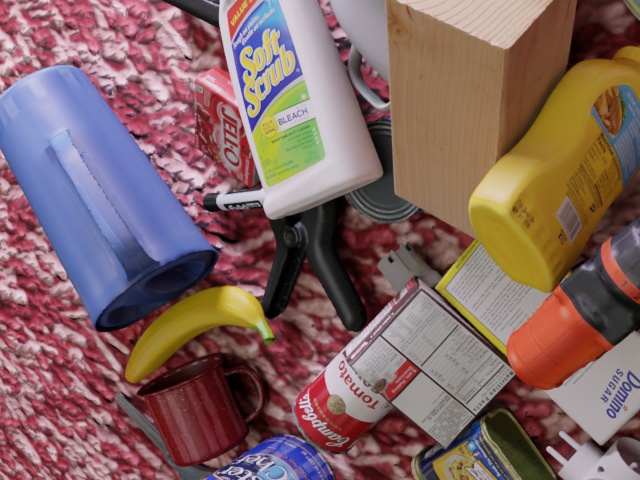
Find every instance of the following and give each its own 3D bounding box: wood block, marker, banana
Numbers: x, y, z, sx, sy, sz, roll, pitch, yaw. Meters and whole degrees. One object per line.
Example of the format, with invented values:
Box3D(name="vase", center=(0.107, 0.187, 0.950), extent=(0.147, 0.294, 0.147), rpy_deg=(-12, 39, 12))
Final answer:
Box3D(name="wood block", center=(0.108, -0.102, 0.732), extent=(0.091, 0.090, 0.206), rpy_deg=(32, 154, 24))
Box3D(name="marker", center=(-0.071, -0.036, 0.962), extent=(0.121, 0.020, 0.020), rpy_deg=(-1, 103, 55))
Box3D(name="banana", center=(-0.121, 0.085, 1.020), extent=(0.198, 0.037, 0.069), rpy_deg=(-21, 52, 38))

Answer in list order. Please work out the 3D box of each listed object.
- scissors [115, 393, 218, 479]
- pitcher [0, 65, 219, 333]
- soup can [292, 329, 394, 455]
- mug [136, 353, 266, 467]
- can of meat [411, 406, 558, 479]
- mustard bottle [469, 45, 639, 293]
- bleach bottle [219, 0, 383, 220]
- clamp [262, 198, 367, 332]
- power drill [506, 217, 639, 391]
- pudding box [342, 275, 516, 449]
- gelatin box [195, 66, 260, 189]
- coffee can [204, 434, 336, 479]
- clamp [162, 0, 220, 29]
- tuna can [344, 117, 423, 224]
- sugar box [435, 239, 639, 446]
Box3D(name="scissors", center=(-0.150, 0.248, 1.124), extent=(0.202, 0.016, 0.096), rpy_deg=(28, 118, 26))
Box3D(name="pitcher", center=(-0.213, -0.046, 1.007), extent=(0.149, 0.144, 0.243), rpy_deg=(-44, 74, 38))
Box3D(name="soup can", center=(0.031, 0.132, 0.931), extent=(0.068, 0.068, 0.102), rpy_deg=(49, 124, 13))
Box3D(name="mug", center=(-0.108, 0.162, 1.033), extent=(0.117, 0.093, 0.081), rpy_deg=(-22, 96, 3))
Box3D(name="can of meat", center=(0.140, 0.200, 0.882), extent=(0.084, 0.057, 0.102), rpy_deg=(-41, 80, 34))
Box3D(name="mustard bottle", center=(0.179, -0.064, 0.718), extent=(0.058, 0.191, 0.096), rpy_deg=(21, 157, 46))
Box3D(name="bleach bottle", center=(-0.037, -0.150, 0.858), extent=(0.103, 0.067, 0.251), rpy_deg=(-22, 88, 36))
Box3D(name="clamp", center=(-0.006, 0.001, 0.935), extent=(0.120, 0.039, 0.171), rpy_deg=(13, 113, 36))
Box3D(name="power drill", center=(0.219, 0.010, 0.690), extent=(0.057, 0.187, 0.185), rpy_deg=(52, 127, 13))
Box3D(name="pudding box", center=(0.089, 0.098, 0.855), extent=(0.113, 0.039, 0.090), rpy_deg=(41, 96, -12))
Box3D(name="gelatin box", center=(-0.076, -0.099, 0.942), extent=(0.073, 0.030, 0.089), rpy_deg=(36, 146, 20))
Box3D(name="coffee can", center=(-0.063, 0.253, 0.986), extent=(0.103, 0.140, 0.103), rpy_deg=(11, 109, 32))
Box3D(name="clamp", center=(-0.059, -0.189, 0.919), extent=(0.165, 0.036, 0.210), rpy_deg=(-26, 89, 36))
Box3D(name="tuna can", center=(0.059, -0.058, 0.877), extent=(0.086, 0.033, 0.086), rpy_deg=(11, 109, 32))
Box3D(name="sugar box", center=(0.183, 0.061, 0.819), extent=(0.176, 0.048, 0.093), rpy_deg=(44, 123, 13))
